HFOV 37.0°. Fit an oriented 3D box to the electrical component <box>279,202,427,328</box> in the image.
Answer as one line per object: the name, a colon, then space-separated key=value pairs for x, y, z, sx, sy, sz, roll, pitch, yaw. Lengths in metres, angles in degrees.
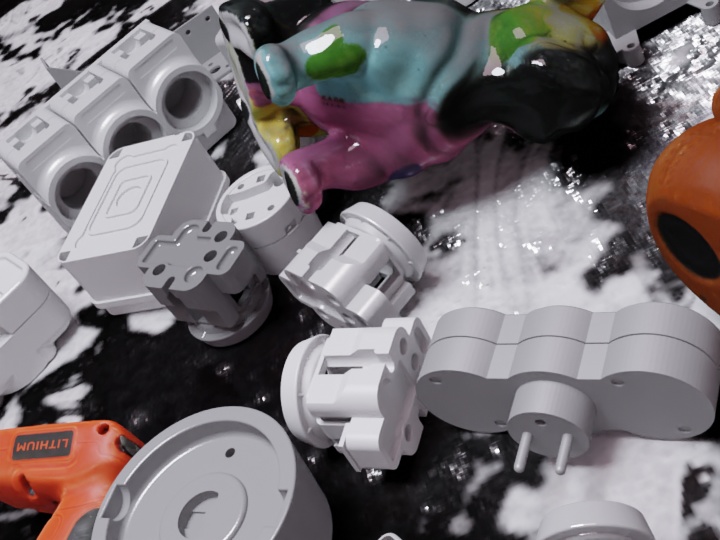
electrical component: x=0.000 y=0.000 z=0.599 sx=0.078 sy=0.058 sz=0.057 roll=24 pitch=68 yaw=46

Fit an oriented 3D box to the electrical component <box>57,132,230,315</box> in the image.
electrical component: x=-0.141 y=-0.031 z=0.725 sx=0.078 sy=0.057 sz=0.113 roll=-9 pitch=45 yaw=27

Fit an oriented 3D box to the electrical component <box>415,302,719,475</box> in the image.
electrical component: x=0.088 y=0.059 z=0.481 sx=0.138 sy=0.052 sz=0.073 roll=-3 pitch=48 yaw=32

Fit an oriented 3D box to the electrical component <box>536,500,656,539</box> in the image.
electrical component: x=0.093 y=0.124 z=0.418 sx=0.066 sy=0.048 sz=0.055 roll=-15 pitch=50 yaw=21

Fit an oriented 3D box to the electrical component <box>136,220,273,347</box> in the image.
electrical component: x=-0.089 y=0.009 z=0.649 sx=0.078 sy=0.057 sz=0.058 roll=5 pitch=52 yaw=37

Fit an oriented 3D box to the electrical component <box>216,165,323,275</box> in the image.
electrical component: x=-0.055 y=-0.030 z=0.674 sx=0.055 sy=0.047 sz=0.055 roll=-19 pitch=41 yaw=17

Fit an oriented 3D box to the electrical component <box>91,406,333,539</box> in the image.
electrical component: x=-0.065 y=0.126 z=0.508 sx=0.108 sy=0.060 sz=0.108 roll=-19 pitch=41 yaw=17

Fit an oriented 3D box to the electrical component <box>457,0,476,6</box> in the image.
electrical component: x=0.057 y=-0.262 z=0.817 sx=0.052 sy=0.073 sz=0.138 roll=-18 pitch=41 yaw=17

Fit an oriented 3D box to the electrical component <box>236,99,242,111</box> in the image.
electrical component: x=-0.064 y=-0.138 z=0.802 sx=0.061 sy=0.035 sz=0.035 roll=-33 pitch=39 yaw=5

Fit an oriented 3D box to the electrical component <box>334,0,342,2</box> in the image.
electrical component: x=-0.001 y=-0.204 z=0.799 sx=0.040 sy=0.078 sz=0.040 roll=-32 pitch=28 yaw=20

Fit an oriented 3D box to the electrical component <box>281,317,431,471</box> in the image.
electrical component: x=-0.002 y=0.061 z=0.538 sx=0.057 sy=0.058 sz=0.078 roll=-3 pitch=48 yaw=28

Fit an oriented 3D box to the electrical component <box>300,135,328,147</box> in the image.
electrical component: x=-0.020 y=-0.086 z=0.712 sx=0.062 sy=0.043 sz=0.043 roll=6 pitch=53 yaw=36

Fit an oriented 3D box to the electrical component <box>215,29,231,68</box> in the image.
electrical component: x=-0.071 y=-0.194 z=0.852 sx=0.056 sy=0.050 sz=0.089 roll=-1 pitch=49 yaw=32

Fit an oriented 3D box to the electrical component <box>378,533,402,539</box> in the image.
electrical component: x=0.016 y=0.176 z=0.406 sx=0.109 sy=0.056 sz=0.109 roll=-44 pitch=40 yaw=-13

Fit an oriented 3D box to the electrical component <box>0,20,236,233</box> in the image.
electrical component: x=-0.176 y=-0.099 z=0.793 sx=0.150 sy=0.089 sz=0.062 roll=-44 pitch=40 yaw=-13

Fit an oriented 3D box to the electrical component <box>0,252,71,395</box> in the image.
electrical component: x=-0.245 y=0.044 z=0.716 sx=0.095 sy=0.059 sz=0.054 roll=-48 pitch=41 yaw=-17

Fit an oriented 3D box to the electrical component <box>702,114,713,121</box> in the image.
electrical component: x=0.195 y=-0.065 z=0.543 sx=0.055 sy=0.045 sz=0.045 roll=-37 pitch=39 yaw=-4
